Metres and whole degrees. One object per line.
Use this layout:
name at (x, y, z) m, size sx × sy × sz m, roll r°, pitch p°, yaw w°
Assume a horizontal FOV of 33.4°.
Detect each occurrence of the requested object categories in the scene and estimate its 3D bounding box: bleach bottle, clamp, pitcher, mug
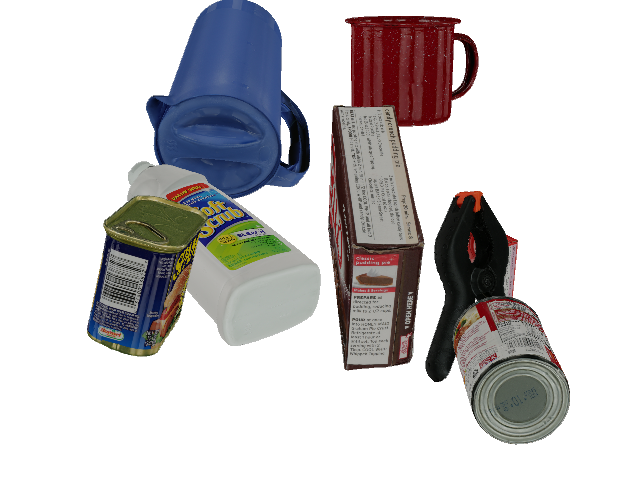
bleach bottle at (-0.110, -0.005, 0.968) m, size 0.102 × 0.068 × 0.251 m, roll -17°, pitch 38°, yaw -34°
clamp at (0.132, 0.044, 0.961) m, size 0.120 × 0.171 × 0.039 m, roll -17°, pitch 7°, yaw -40°
pitcher at (-0.094, -0.163, 1.191) m, size 0.145 × 0.149 × 0.242 m, roll -9°, pitch 39°, yaw 11°
mug at (0.077, -0.139, 0.869) m, size 0.117 × 0.081 × 0.093 m, roll -8°, pitch 17°, yaw -26°

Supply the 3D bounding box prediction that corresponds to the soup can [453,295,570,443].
soup can at (0.133, 0.089, 0.753) m, size 0.068 × 0.068 × 0.102 m, roll 0°, pitch 20°, yaw 0°

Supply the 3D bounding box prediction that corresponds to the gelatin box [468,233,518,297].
gelatin box at (0.198, 0.028, 1.278) m, size 0.030 × 0.089 × 0.073 m, roll -18°, pitch 32°, yaw -31°

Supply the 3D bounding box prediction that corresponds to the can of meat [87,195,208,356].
can of meat at (-0.122, 0.024, 0.750) m, size 0.057 × 0.084 × 0.102 m, roll 16°, pitch 17°, yaw 2°

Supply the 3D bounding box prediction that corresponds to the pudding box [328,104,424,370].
pudding box at (0.026, -0.003, 0.559) m, size 0.039 × 0.090 × 0.113 m, roll -4°, pitch 44°, yaw -5°
